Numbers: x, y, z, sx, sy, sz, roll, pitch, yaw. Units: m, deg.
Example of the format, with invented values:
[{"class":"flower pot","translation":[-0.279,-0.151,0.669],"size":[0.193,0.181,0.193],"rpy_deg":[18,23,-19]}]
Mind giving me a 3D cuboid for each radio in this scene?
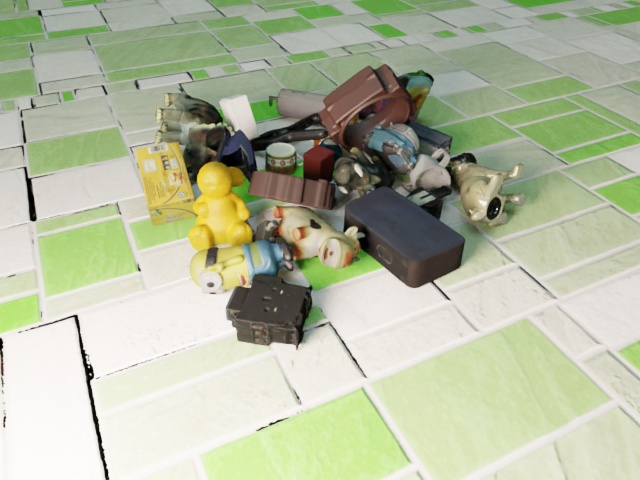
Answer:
[{"class":"radio","translation":[0.155,-0.010,1.048],"size":[0.131,0.073,0.230],"rpy_deg":[-25,44,-27]}]

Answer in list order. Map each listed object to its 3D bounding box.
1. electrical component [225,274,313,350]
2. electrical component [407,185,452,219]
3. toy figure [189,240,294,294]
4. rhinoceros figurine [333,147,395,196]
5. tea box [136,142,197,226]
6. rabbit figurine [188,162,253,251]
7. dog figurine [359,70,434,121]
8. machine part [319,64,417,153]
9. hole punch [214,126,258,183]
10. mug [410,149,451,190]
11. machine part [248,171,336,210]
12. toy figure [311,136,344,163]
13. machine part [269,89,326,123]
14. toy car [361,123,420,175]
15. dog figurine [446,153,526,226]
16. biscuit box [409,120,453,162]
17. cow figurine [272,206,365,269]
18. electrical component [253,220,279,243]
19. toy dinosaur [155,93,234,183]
[{"class":"electrical component","translation":[-0.086,0.117,0.896],"size":[0.134,0.058,0.115],"rpy_deg":[7,38,7]},{"class":"electrical component","translation":[0.225,-0.077,1.149],"size":[0.119,0.047,0.075],"rpy_deg":[-24,46,-28]},{"class":"toy figure","translation":[-0.142,0.045,0.966],"size":[0.180,0.082,0.089],"rpy_deg":[-16,30,-13]},{"class":"rhinoceros figurine","translation":[0.090,-0.136,1.159],"size":[0.190,0.073,0.112],"rpy_deg":[3,50,-54]},{"class":"tea box","translation":[-0.327,-0.121,1.143],"size":[0.098,0.068,0.170],"rpy_deg":[-12,57,-14]},{"class":"rabbit figurine","translation":[-0.191,-0.083,1.050],"size":[0.122,0.173,0.162],"rpy_deg":[0,43,5]},{"class":"dog figurine","translation":[0.175,-0.395,1.448],"size":[0.219,0.191,0.108],"rpy_deg":[23,48,2]},{"class":"machine part","translation":[0.116,-0.303,1.278],"size":[0.201,0.201,0.087],"rpy_deg":[-34,64,17]},{"class":"hole punch","translation":[-0.177,-0.173,1.196],"size":[0.092,0.142,0.116],"rpy_deg":[3,58,5]},{"class":"mug","translation":[0.246,-0.159,1.209],"size":[0.081,0.109,0.107],"rpy_deg":[19,27,-17]},{"class":"machine part","translation":[-0.057,-0.102,1.096],"size":[0.179,0.056,0.179],"rpy_deg":[10,2,0]},{"class":"toy figure","translation":[0.019,-0.231,1.331],"size":[0.064,0.058,0.155],"rpy_deg":[27,26,-31]},{"class":"machine part","translation":[-0.028,-0.366,1.476],"size":[0.243,0.079,0.079],"rpy_deg":[15,41,15]},{"class":"toy car","translation":[0.173,-0.219,1.236],"size":[0.103,0.109,0.162],"rpy_deg":[-45,26,-7]},{"class":"dog figurine","translation":[0.324,-0.112,1.172],"size":[0.172,0.121,0.191],"rpy_deg":[-25,31,-33]},{"class":"biscuit box","translation":[0.235,-0.262,1.368],"size":[0.063,0.059,0.203],"rpy_deg":[-31,49,-33]},{"class":"cow figurine","translation":[-0.002,-0.003,1.021],"size":[0.127,0.085,0.195],"rpy_deg":[-8,29,-31]},{"class":"electrical component","translation":[-0.108,-0.002,1.036],"size":[0.021,0.094,0.063],"rpy_deg":[19,63,-27]},{"class":"toy dinosaur","translation":[-0.311,-0.295,1.362],"size":[0.192,0.131,0.405],"rpy_deg":[10,32,-12]}]
